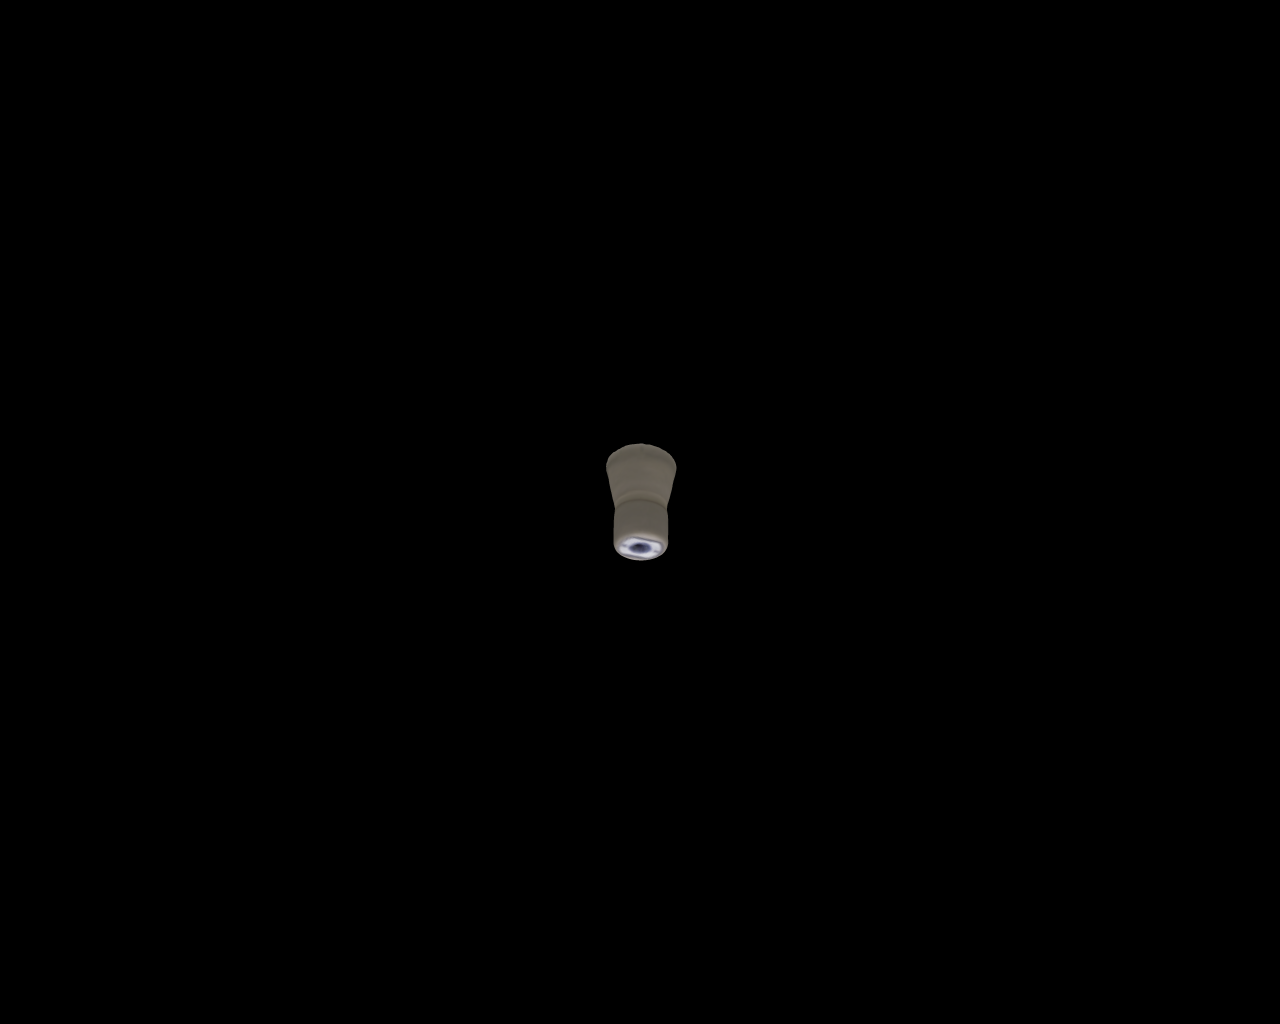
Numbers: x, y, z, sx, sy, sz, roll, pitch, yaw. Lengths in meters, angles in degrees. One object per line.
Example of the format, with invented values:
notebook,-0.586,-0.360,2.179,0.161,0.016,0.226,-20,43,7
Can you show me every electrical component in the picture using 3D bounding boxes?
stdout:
electrical component,0.001,-0.003,0.650,0.044,0.065,0.044,0,-34,0
